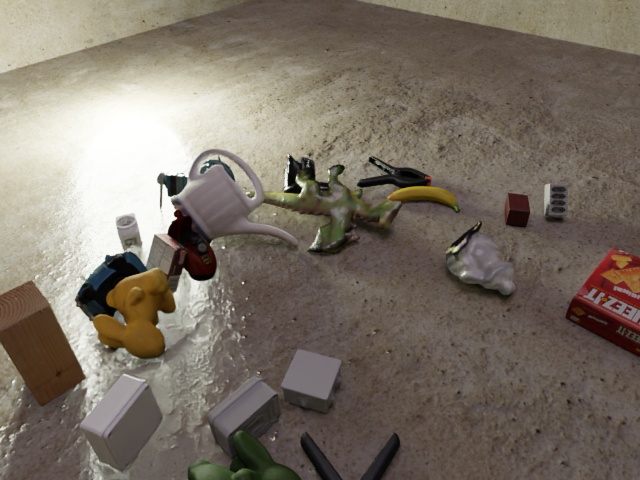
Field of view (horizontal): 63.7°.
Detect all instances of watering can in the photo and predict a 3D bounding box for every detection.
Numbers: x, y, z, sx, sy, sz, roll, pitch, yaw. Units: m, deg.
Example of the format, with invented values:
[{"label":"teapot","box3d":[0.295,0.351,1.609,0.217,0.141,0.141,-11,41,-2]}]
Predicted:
[{"label":"watering can","box3d":[-0.228,-0.069,1.295,0.225,0.103,0.350,-38,80,-2]}]

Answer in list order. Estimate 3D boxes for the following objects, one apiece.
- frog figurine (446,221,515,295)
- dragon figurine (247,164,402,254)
[{"label":"frog figurine","box3d":[0.369,0.058,1.165,0.160,0.120,0.140,49,42,3]},{"label":"dragon figurine","box3d":[0.004,-0.067,1.329,0.410,0.119,0.249,-10,46,4]}]
